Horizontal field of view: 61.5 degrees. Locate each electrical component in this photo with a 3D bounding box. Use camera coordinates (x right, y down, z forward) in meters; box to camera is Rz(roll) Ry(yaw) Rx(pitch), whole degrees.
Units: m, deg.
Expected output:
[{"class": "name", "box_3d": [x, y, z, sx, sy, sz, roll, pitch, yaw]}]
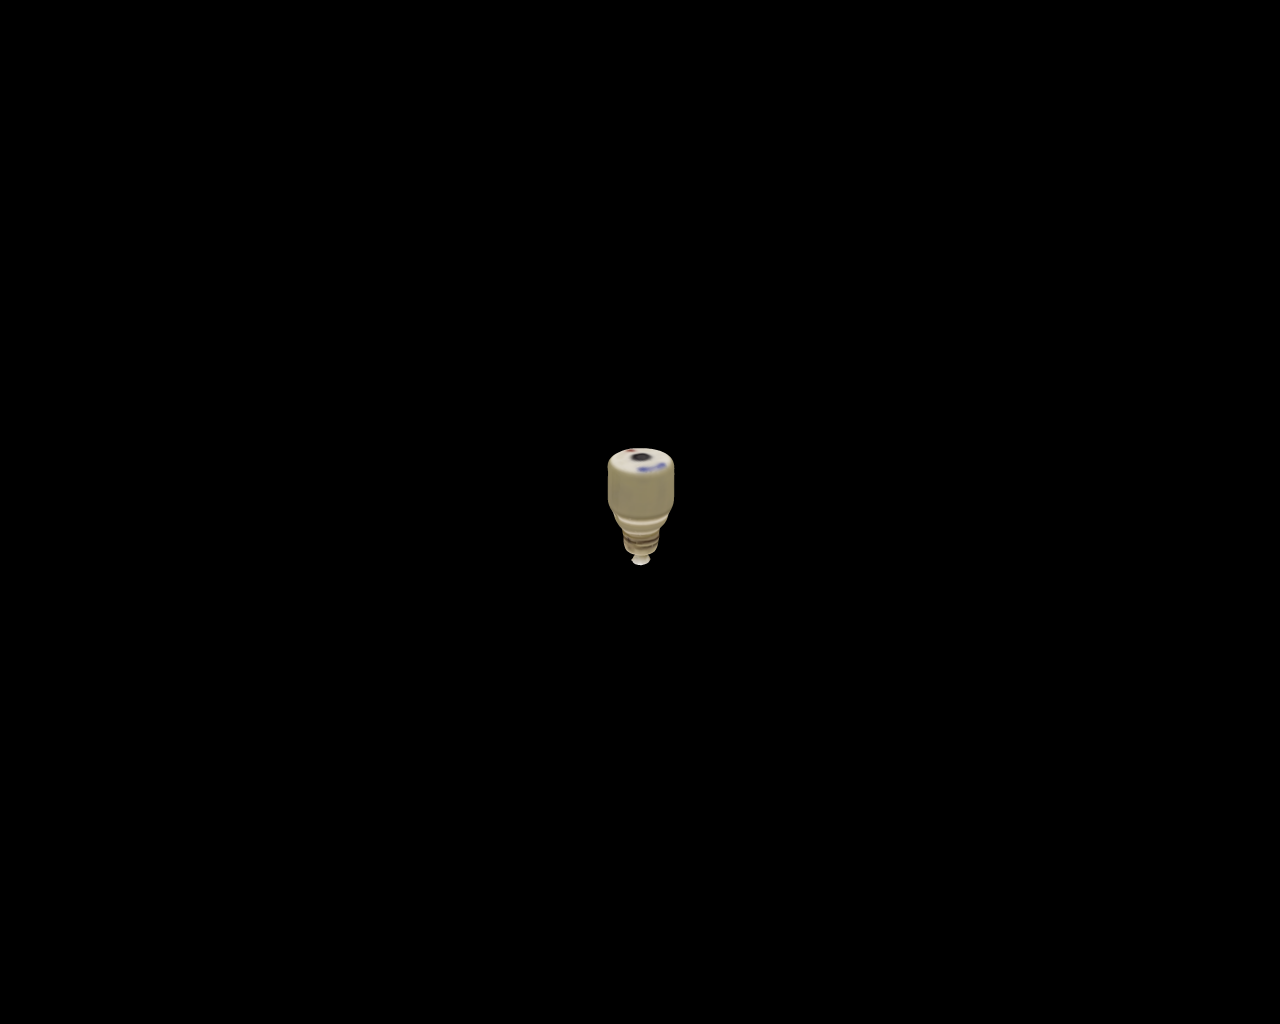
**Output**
[{"class": "electrical component", "box_3d": [0.001, -0.003, 0.650, 0.040, 0.078, 0.040, 0, 27, 0]}]
